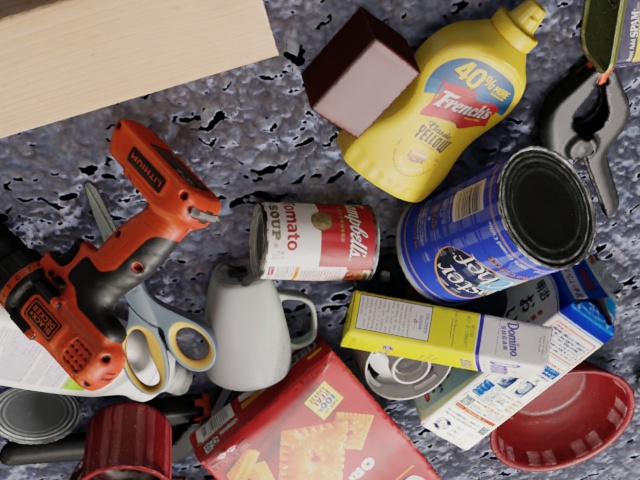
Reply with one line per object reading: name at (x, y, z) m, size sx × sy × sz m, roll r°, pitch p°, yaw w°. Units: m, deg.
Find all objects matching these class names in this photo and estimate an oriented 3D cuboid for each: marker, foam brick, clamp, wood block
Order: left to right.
wood block at (-0.145, -0.158, 0.750) m, size 0.206 × 0.090 × 0.091 m, roll -17°, pitch 131°, yaw 0°
clamp at (-0.194, 0.218, 1.092) m, size 0.210 × 0.036 × 0.164 m, roll -25°, pitch 134°, yaw 10°
marker at (-0.098, 0.159, 1.076) m, size 0.020 × 0.020 × 0.121 m, roll 13°, pitch 125°, yaw -23°
foam brick at (0.031, -0.131, 0.839) m, size 0.051 × 0.053 × 0.078 m, roll 28°, pitch 120°, yaw -31°
clamp at (0.214, -0.083, 0.933) m, size 0.120 × 0.039 × 0.171 m, roll -11°, pitch 128°, yaw -11°

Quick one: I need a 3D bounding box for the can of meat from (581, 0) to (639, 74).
can of meat at (0.260, -0.188, 0.843) m, size 0.084 × 0.057 × 0.102 m, roll -10°, pitch 131°, yaw -8°

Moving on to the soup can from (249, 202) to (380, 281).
soup can at (-0.006, 0.001, 0.932) m, size 0.102 × 0.068 × 0.068 m, roll 1°, pitch 129°, yaw -14°

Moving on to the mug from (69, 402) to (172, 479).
mug at (-0.190, 0.213, 1.006) m, size 0.117 × 0.081 × 0.093 m, roll -30°, pitch 128°, yaw 20°

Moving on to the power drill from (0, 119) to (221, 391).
power drill at (-0.183, -0.002, 0.853) m, size 0.188 × 0.184 × 0.057 m, roll -50°, pitch 162°, yaw 11°

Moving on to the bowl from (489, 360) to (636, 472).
bowl at (0.253, 0.178, 1.151) m, size 0.162 × 0.055 × 0.162 m, roll -7°, pitch 131°, yaw -8°

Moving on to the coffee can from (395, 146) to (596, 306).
coffee can at (0.145, -0.008, 0.897) m, size 0.102 × 0.103 × 0.141 m, roll 18°, pitch 156°, yaw -26°

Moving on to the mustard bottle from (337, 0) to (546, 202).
mustard bottle at (0.108, -0.119, 0.863) m, size 0.096 × 0.058 × 0.192 m, roll 29°, pitch 118°, yaw -31°

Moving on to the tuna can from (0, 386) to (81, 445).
tuna can at (-0.273, 0.156, 1.022) m, size 0.086 × 0.034 × 0.086 m, roll -7°, pitch 131°, yaw -8°

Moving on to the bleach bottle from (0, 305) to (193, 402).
bleach bottle at (-0.234, 0.102, 0.969) m, size 0.250 × 0.068 × 0.103 m, roll 22°, pitch 123°, yaw -31°

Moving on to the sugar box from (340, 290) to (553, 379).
sugar box at (0.110, 0.087, 0.957) m, size 0.176 × 0.048 × 0.093 m, roll 13°, pitch 167°, yaw 1°

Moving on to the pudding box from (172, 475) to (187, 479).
pudding box at (-0.194, 0.290, 1.114) m, size 0.089 × 0.039 × 0.114 m, roll 5°, pitch 134°, yaw -28°

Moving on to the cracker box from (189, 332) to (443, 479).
cracker box at (0.004, 0.221, 1.038) m, size 0.164 × 0.072 × 0.213 m, roll -40°, pitch 109°, yaw -2°

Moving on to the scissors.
scissors at (-0.142, 0.043, 0.923) m, size 0.096 × 0.016 × 0.202 m, roll -3°, pitch 111°, yaw 2°
